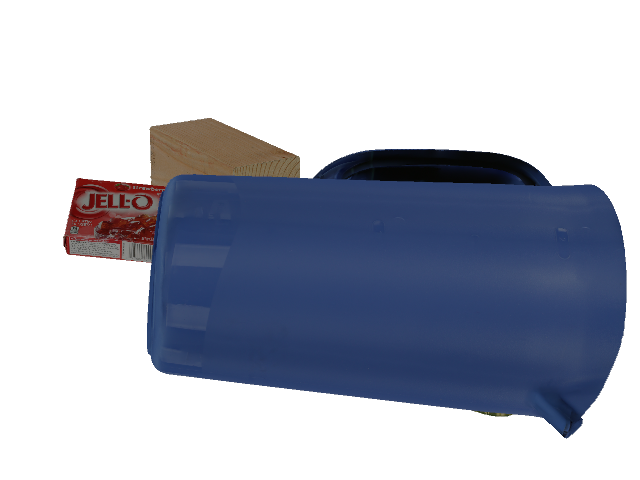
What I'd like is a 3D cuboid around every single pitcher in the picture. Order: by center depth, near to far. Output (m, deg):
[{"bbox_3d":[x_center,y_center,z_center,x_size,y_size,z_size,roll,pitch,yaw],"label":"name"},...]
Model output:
[{"bbox_3d":[0.032,0.018,0.590,0.242,0.145,0.149,5,6,-5],"label":"pitcher"}]

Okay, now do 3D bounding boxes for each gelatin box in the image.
[{"bbox_3d":[-0.182,-0.019,0.964,0.089,0.073,0.030,6,-43,-6],"label":"gelatin box"}]

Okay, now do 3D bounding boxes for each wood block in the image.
[{"bbox_3d":[-0.119,-0.078,1.284,0.090,0.090,0.206,-12,25,-33],"label":"wood block"}]

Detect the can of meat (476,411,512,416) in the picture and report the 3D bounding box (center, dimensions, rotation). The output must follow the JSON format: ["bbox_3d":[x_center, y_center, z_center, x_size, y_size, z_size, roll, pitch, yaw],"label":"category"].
[{"bbox_3d":[0.197,0.140,1.181,0.057,0.084,0.102,5,10,22],"label":"can of meat"}]
